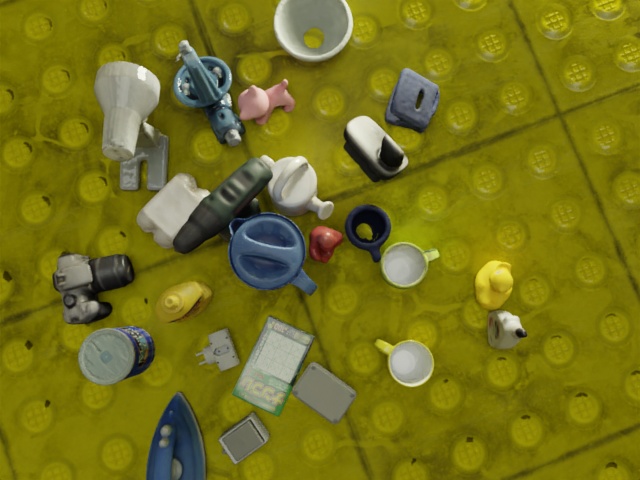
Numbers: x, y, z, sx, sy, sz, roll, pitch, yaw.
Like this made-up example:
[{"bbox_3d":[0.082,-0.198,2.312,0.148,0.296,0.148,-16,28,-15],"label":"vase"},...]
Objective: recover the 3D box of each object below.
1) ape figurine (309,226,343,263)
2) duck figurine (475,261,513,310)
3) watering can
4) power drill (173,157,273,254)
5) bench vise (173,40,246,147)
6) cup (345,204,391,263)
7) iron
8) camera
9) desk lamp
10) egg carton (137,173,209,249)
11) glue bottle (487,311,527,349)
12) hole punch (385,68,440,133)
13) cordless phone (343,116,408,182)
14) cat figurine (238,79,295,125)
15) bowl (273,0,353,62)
[{"bbox_3d":[0.011,0.004,1.168,0.078,0.092,0.076,-21,84,-3],"label":"ape figurine"},{"bbox_3d":[0.362,0.092,1.166,0.077,0.086,0.105,18,84,1],"label":"duck figurine"},{"bbox_3d":[-0.048,-0.108,1.128,0.173,0.194,0.101,18,84,2],"label":"watering can"},{"bbox_3d":[-0.179,-0.053,1.113,0.075,0.208,0.230,40,85,4],"label":"power drill"},{"bbox_3d":[-0.210,-0.296,1.134,0.207,0.219,0.121,43,85,4],"label":"bench vise"},{"bbox_3d":[0.099,-0.008,1.169,0.091,0.095,0.118,-16,84,-2],"label":"cup"},{"bbox_3d":[-0.287,0.431,1.089,0.118,0.141,0.258,-2,83,-1],"label":"iron"},{"bbox_3d":[-0.448,0.088,1.147,0.137,0.101,0.143,-13,84,-2],"label":"camera"},{"bbox_3d":[-0.367,-0.216,1.126,0.118,0.213,0.203,-1,83,-1],"label":"desk lamp"},{"bbox_3d":[-0.296,-0.060,1.182,0.107,0.069,0.150,42,85,4],"label":"egg carton"},{"bbox_3d":[0.367,0.177,1.112,0.037,0.173,0.078,-3,83,-1],"label":"glue bottle"},{"bbox_3d":[0.198,-0.293,1.205,0.101,0.091,0.109,17,83,1],"label":"hole punch"},{"bbox_3d":[0.116,-0.198,1.145,0.094,0.185,0.147,-44,86,-5],"label":"cordless phone"},{"bbox_3d":[-0.117,-0.292,1.187,0.128,0.117,0.067,-31,85,-4],"label":"cat figurine"},{"bbox_3d":[-0.015,-0.450,1.228,0.167,0.074,0.167,0,83,-1],"label":"bowl"}]
